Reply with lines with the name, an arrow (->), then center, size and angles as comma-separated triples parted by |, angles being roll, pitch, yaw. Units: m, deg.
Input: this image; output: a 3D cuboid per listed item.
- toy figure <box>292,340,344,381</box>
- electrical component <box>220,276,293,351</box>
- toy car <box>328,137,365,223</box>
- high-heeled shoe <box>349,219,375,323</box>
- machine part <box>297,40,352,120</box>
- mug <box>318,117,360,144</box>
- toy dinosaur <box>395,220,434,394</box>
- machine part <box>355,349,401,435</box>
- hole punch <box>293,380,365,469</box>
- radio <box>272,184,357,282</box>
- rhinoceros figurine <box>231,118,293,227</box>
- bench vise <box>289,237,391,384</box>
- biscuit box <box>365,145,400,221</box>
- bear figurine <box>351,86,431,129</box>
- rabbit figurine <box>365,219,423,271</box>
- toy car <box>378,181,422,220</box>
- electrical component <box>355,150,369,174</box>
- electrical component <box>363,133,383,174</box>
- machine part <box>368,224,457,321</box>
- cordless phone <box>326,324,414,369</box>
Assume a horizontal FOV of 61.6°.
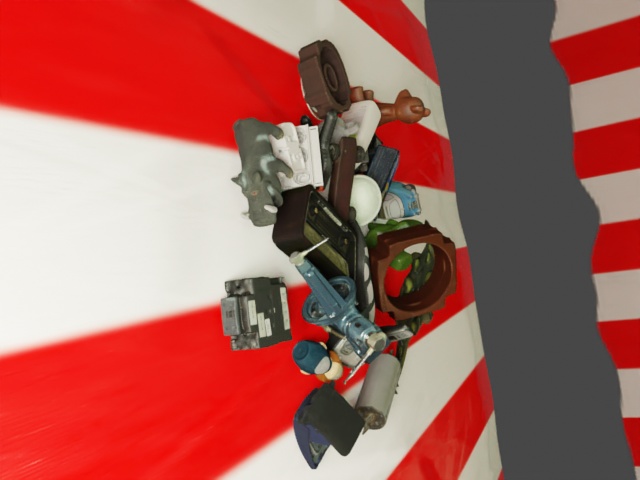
toy figure -> 0.004, 0.238, 1.033 | 0.154, 0.064, 0.058 | 41, 21, -46
electrical component -> -0.104, 0.116, 0.865 | 0.134, 0.058, 0.115 | 8, 72, -62
toy car -> 0.045, -0.124, 1.178 | 0.089, 0.053, 0.202 | -3, 105, -34
high-heeled shoe -> 0.096, 0.085, 1.236 | 0.145, 0.086, 0.248 | 30, 63, -54
machine part -> 0.011, -0.360, 1.207 | 0.179, 0.056, 0.179 | 33, 51, -55
mug -> 0.037, -0.246, 1.220 | 0.080, 0.110, 0.107 | 58, 20, -21
toy dinosaur -> 0.248, 0.176, 1.434 | 0.198, 0.105, 0.471 | 18, 81, -74
machine part -> 0.133, 0.342, 1.227 | 0.079, 0.079, 0.243 | 66, 30, -25
hole punch -> 0.004, 0.340, 0.988 | 0.116, 0.092, 0.142 | 49, 32, 3
radio -> -0.002, -0.003, 1.085 | 0.229, 0.073, 0.131 | 45, 43, -49
rhinoceros figurine -> -0.103, -0.118, 0.930 | 0.112, 0.073, 0.190 | -2, 83, -64
bench vise -> 0.025, 0.119, 0.993 | 0.240, 0.129, 0.224 | 54, -1, -26
biscuit box -> 0.147, -0.148, 1.368 | 0.059, 0.063, 0.202 | 83, 28, -59
bear figurine -> 0.190, -0.365, 1.448 | 0.120, 0.196, 0.131 | -14, 93, -60
rabbit figurine -> 0.196, 0.001, 1.383 | 0.170, 0.159, 0.121 | -23, 106, -43
toy car -> 0.185, -0.096, 1.424 | 0.103, 0.162, 0.109 | -35, 126, -29
electrical component -> 0.101, -0.223, 1.400 | 0.078, 0.045, 0.102 | -105, -174, -87
electrical component -> 0.141, -0.230, 1.471 | 0.074, 0.048, 0.119 | 40, 46, -51
machine part -> 0.213, 0.073, 1.255 | 0.087, 0.201, 0.201 | -130, -150, -63
cordless phone -> 0.118, 0.208, 1.126 | 0.146, 0.184, 0.089 | 41, 42, -51
